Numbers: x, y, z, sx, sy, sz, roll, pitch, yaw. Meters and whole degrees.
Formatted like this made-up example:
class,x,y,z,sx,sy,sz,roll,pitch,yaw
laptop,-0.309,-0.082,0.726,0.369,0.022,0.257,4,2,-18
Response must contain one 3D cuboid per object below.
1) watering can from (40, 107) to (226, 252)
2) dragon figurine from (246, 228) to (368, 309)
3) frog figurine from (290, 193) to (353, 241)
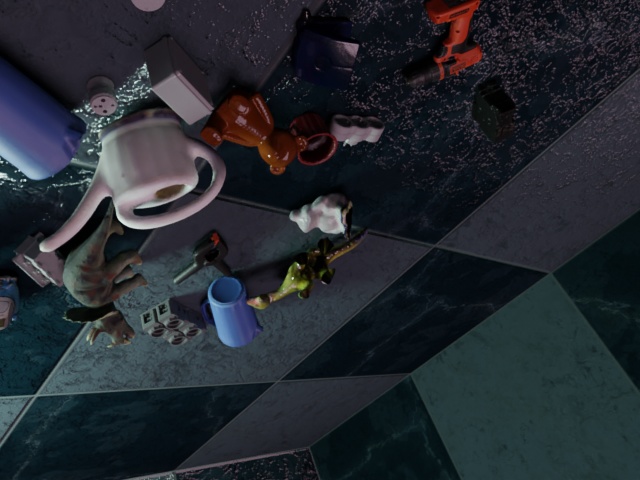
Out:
class,x,y,z,sx,sy,sz,roll,pitch,yaw
watering can,-0.352,-0.117,0.943,0.348,0.227,0.102,-18,163,-8
dragon figurine,-0.042,0.094,1.558,0.415,0.122,0.239,-30,180,-34
frog figurine,0.004,-0.070,1.382,0.159,0.124,0.135,8,160,16
